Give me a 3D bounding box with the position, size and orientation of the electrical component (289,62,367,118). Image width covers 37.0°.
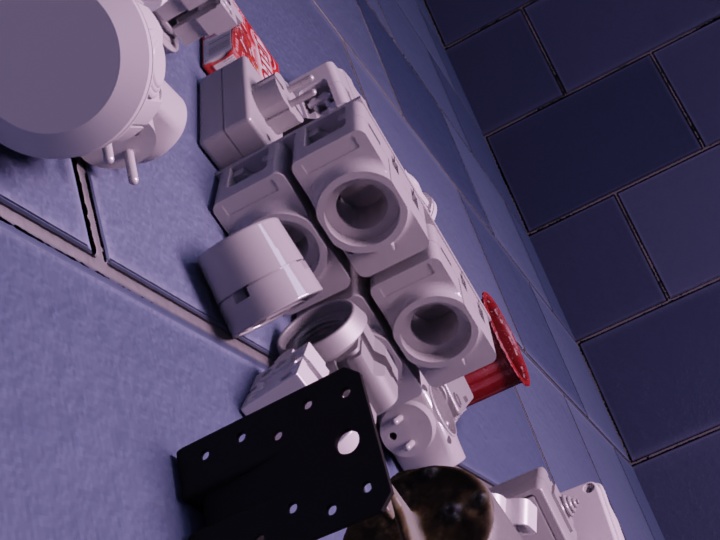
[{"bbox_3d":[-0.025,-0.148,1.001,0.089,0.050,0.055,39,28,-61],"label":"electrical component"}]

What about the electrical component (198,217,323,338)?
[{"bbox_3d":[-0.055,0.003,0.582,0.047,0.055,0.055,61,13,4],"label":"electrical component"}]

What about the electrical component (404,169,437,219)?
[{"bbox_3d":[0.022,-0.049,0.932,0.051,0.080,0.080,51,18,-28],"label":"electrical component"}]

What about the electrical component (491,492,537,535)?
[{"bbox_3d":[0.077,0.185,0.716,0.058,0.078,0.057,48,41,-50],"label":"electrical component"}]

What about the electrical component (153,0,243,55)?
[{"bbox_3d":[-0.114,-0.166,0.673,0.066,0.055,0.048,50,18,-47],"label":"electrical component"}]

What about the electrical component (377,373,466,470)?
[{"bbox_3d":[0.036,0.109,0.755,0.077,0.044,0.079,65,12,5],"label":"electrical component"}]

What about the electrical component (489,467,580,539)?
[{"bbox_3d":[0.118,0.193,0.798,0.061,0.096,0.061,64,13,0],"label":"electrical component"}]

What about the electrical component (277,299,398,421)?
[{"bbox_3d":[-0.014,0.055,0.638,0.057,0.058,0.078,62,14,-21],"label":"electrical component"}]

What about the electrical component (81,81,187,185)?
[{"bbox_3d":[-0.118,-0.075,0.510,0.077,0.043,0.079,46,22,-53],"label":"electrical component"}]

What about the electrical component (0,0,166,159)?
[{"bbox_3d":[-0.121,-0.086,0.444,0.080,0.080,0.051,63,7,-4],"label":"electrical component"}]

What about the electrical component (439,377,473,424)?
[{"bbox_3d":[0.047,0.079,0.846,0.099,0.048,0.100,64,13,4],"label":"electrical component"}]

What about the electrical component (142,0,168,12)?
[{"bbox_3d":[-0.145,-0.178,0.588,0.089,0.050,0.055,59,13,-19],"label":"electrical component"}]

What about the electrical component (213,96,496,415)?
[{"bbox_3d":[0.000,0.000,0.688,0.186,0.105,0.060,57,14,-26],"label":"electrical component"}]

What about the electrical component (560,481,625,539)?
[{"bbox_3d":[0.158,0.236,0.845,0.056,0.109,0.108,59,14,-32],"label":"electrical component"}]

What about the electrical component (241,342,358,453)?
[{"bbox_3d":[-0.028,0.077,0.568,0.055,0.048,0.066,53,15,-11],"label":"electrical component"}]

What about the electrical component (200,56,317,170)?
[{"bbox_3d":[-0.063,-0.106,0.714,0.047,0.076,0.083,54,16,-37],"label":"electrical component"}]
